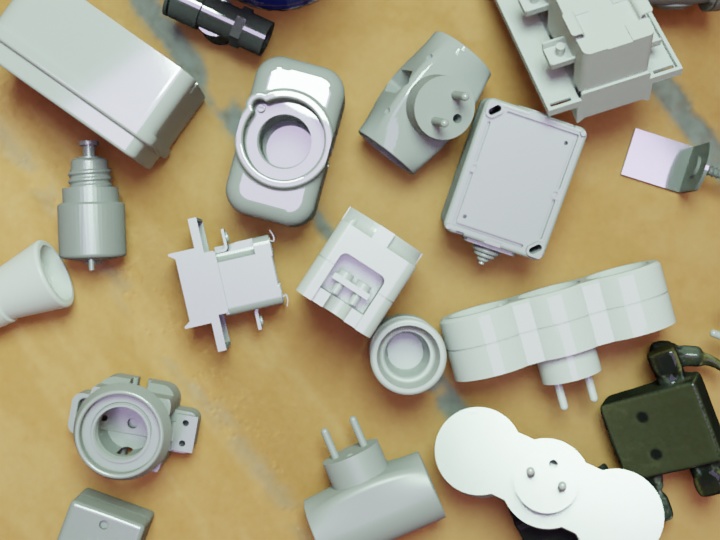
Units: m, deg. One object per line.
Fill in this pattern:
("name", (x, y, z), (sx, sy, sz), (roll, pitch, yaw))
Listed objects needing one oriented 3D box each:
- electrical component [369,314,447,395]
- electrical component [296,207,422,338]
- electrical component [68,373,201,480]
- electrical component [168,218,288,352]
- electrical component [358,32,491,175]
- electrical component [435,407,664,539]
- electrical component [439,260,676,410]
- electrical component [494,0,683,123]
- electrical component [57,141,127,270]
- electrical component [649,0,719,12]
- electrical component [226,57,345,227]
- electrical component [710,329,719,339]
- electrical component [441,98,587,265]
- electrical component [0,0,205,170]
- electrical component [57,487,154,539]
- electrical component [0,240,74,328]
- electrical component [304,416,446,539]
("electrical component", (0.028, 0.050, 0.650), (0.045, 0.055, 0.045), (0, 91, -1))
("electrical component", (0.000, 0.000, 0.632), (0.050, 0.089, 0.055), (33, 91, -1))
("electrical component", (-0.139, 0.094, 0.649), (0.078, 0.057, 0.058), (10, 91, -1))
("electrical component", (-0.079, 0.005, 0.656), (0.064, 0.042, 0.081), (-13, 92, -4))
("electrical component", (0.044, -0.097, 0.636), (0.043, 0.079, 0.077), (37, 91, -19))
("electrical component", (0.109, 0.124, 0.626), (0.138, 0.073, 0.052), (23, 81, 15))
("electrical component", (0.124, 0.047, 0.653), (0.138, 0.052, 0.073), (-16, 92, 0))
("electrical component", (0.124, -0.156, 0.616), (0.079, 0.063, 0.121), (-18, 62, -1))
("electrical component", (-0.164, -0.039, 0.654), (0.040, 0.040, 0.078), (-2, 91, 0))
("electrical component", (0.192, -0.193, 0.635), (0.051, 0.080, 0.080), (0, 91, 5))
("electrical component", (-0.044, -0.076, 0.645), (0.054, 0.059, 0.095), (15, 91, -1))
("electrical component", (0.254, 0.042, 0.658), (0.079, 0.044, 0.077), (20, 91, -1))
("electrical component", (0.088, -0.050, 0.649), (0.062, 0.061, 0.096), (18, 99, -1))
("electrical component", (-0.155, -0.115, 0.634), (0.113, 0.078, 0.057), (35, 88, -1))
("electrical component", (-0.165, 0.184, 0.642), (0.047, 0.075, 0.083), (20, 91, -1))
("electrical component", (-0.214, 0.014, 0.655), (0.065, 0.044, 0.044), (-23, 92, 5))
("electrical component", (0.002, 0.129, 0.658), (0.077, 0.044, 0.079), (-23, 91, 0))
